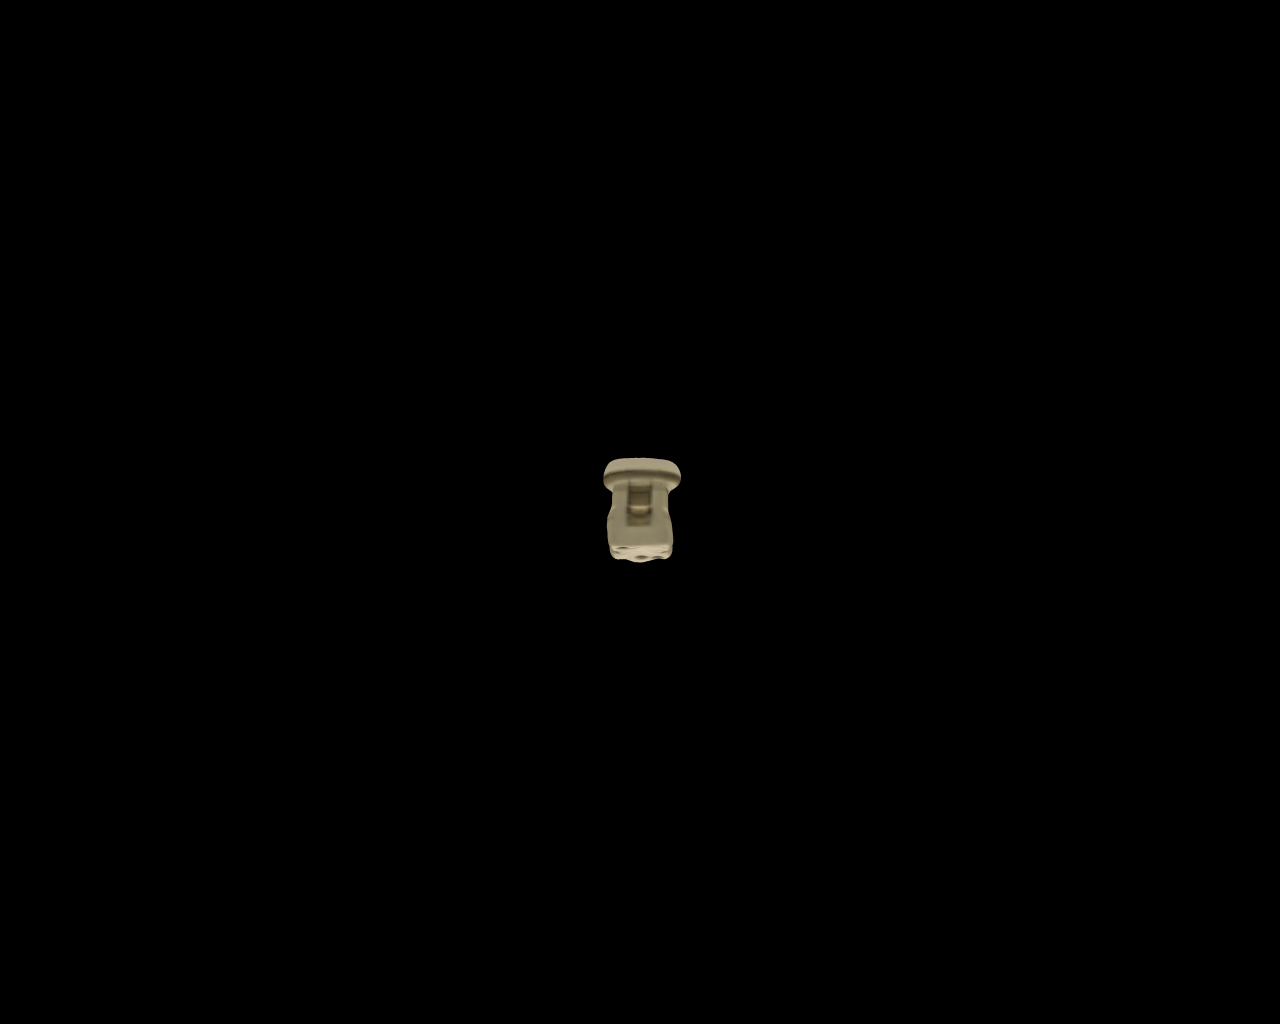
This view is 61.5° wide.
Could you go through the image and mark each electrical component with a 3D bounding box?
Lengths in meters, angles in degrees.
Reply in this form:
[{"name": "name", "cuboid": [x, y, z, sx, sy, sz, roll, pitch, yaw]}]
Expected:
[{"name": "electrical component", "cuboid": [0.001, -0.003, 0.650, 0.048, 0.055, 0.066, 0, -13, 0]}]
